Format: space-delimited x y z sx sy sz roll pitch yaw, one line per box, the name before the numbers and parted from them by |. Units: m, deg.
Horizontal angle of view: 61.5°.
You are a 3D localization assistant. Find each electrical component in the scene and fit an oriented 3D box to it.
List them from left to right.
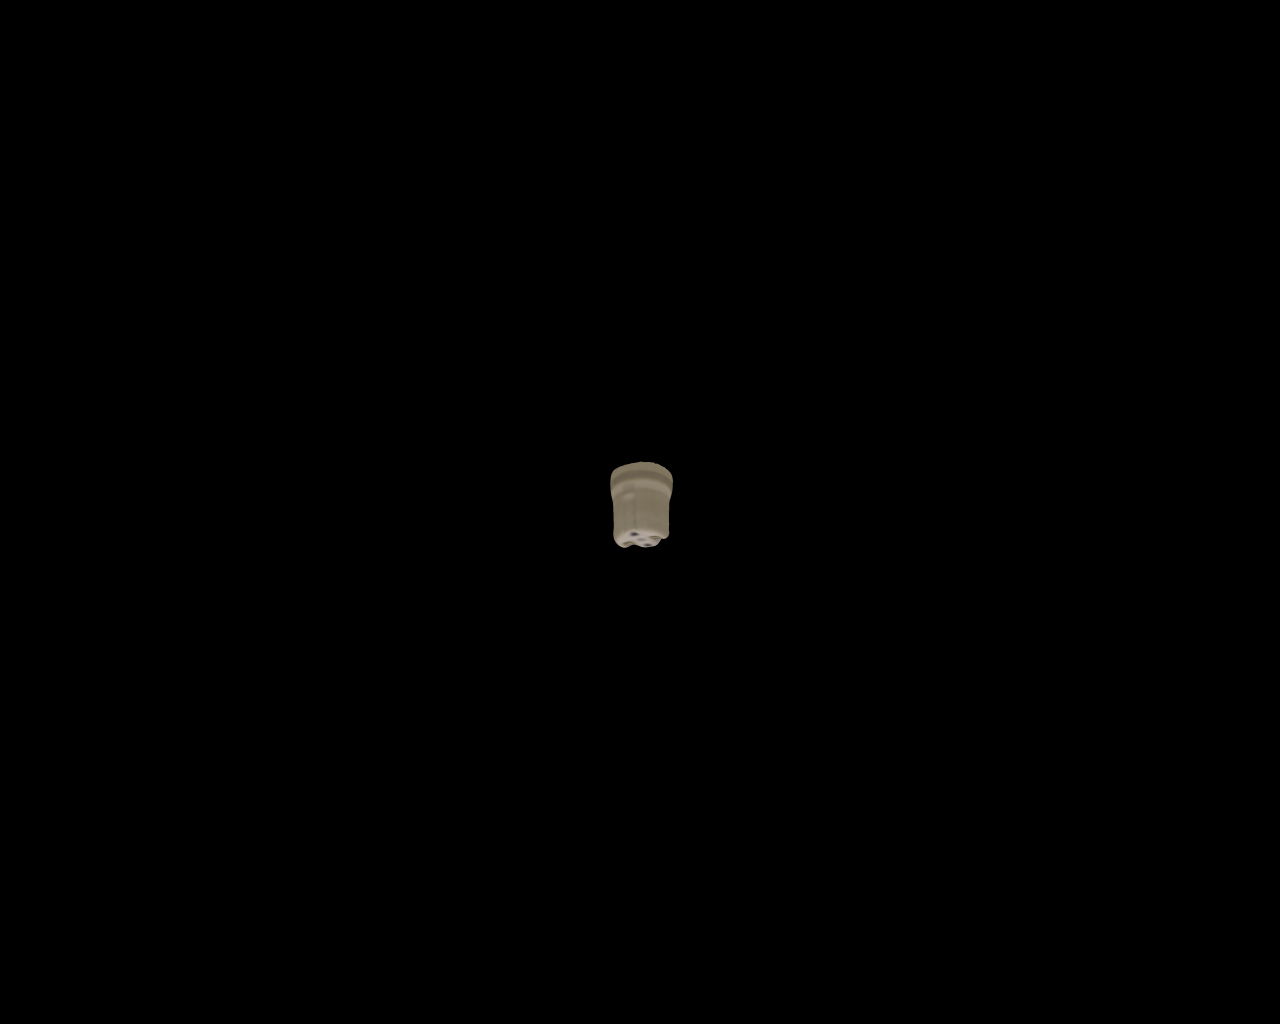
electrical component | 0.001 -0.003 0.650 0.040 0.046 0.040 0 -29 0
